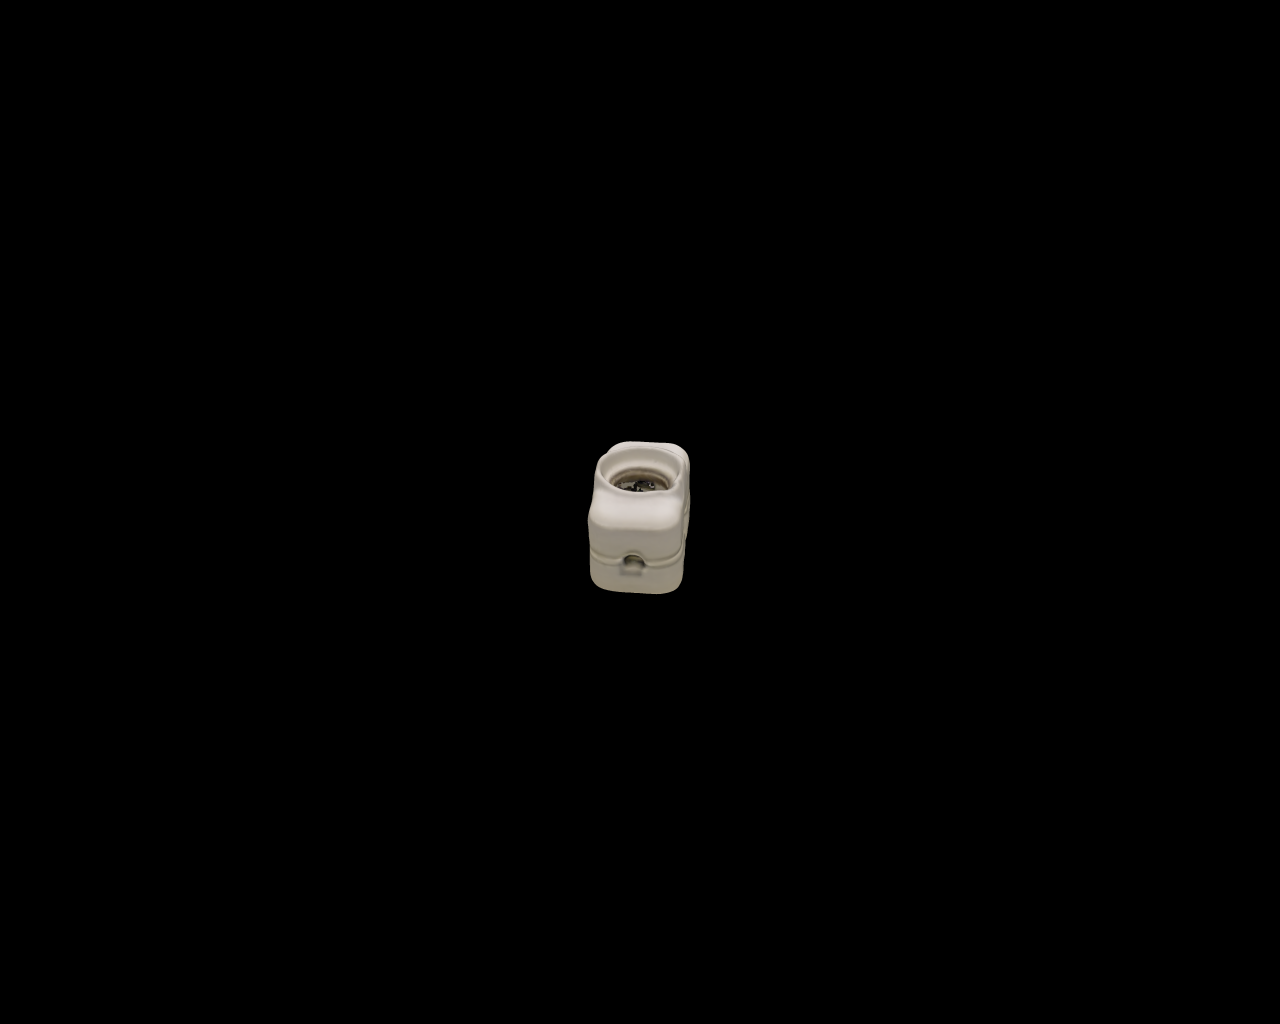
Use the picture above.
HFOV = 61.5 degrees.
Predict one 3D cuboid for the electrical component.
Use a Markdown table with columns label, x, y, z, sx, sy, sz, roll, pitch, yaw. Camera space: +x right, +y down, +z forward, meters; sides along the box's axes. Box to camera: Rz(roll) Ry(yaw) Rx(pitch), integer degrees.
| label | x | y | z | sx | sy | sz | roll | pitch | yaw |
| --- | --- | --- | --- | --- | --- | --- | --- | --- | --- |
| electrical component | 0.001 | -0.003 | 0.650 | 0.054 | 0.059 | 0.095 | 3 | 34 | 5 |
